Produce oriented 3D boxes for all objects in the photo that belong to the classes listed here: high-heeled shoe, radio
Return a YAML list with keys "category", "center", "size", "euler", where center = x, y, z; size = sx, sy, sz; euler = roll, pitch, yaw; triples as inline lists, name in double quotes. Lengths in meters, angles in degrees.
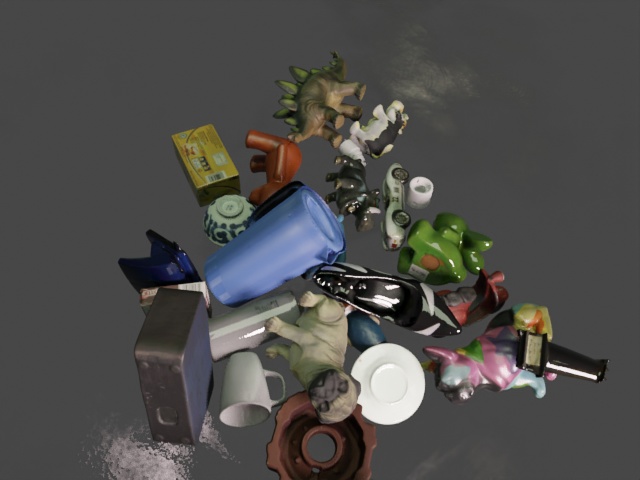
- category: "high-heeled shoe"
  center: [0.109, 0.099, 0.902]
  size: [0.249, 0.145, 0.086]
  euler: [21, 96, 33]
- category: "radio"
  center: [-0.213, 0.195, 0.806]
  size: [0.073, 0.229, 0.131]
  euler: [4, 38, 2]

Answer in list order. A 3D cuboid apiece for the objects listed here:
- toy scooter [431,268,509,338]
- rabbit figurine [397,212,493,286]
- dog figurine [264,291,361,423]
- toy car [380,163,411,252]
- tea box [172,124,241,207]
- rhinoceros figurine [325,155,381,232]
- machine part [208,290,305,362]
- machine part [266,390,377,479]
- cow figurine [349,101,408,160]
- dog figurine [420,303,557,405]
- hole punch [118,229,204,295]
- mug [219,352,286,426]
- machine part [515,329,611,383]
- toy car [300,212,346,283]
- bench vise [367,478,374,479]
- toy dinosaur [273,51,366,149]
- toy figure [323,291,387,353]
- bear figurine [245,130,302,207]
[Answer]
- category: "toy scooter"
  center: [0.265, 0.106, 0.961]
  size: [0.184, 0.135, 0.075]
  euler: [-17, 60, -12]
- category: "rabbit figurine"
  center: [0.252, 0.001, 1.047]
  size: [0.159, 0.121, 0.170]
  euler: [20, 42, 18]
- category: "dog figurine"
  center: [0.022, 0.186, 0.868]
  size: [0.172, 0.121, 0.191]
  euler: [-36, 53, -22]
- category: "toy car"
  center: [0.154, -0.070, 1.114]
  size: [0.056, 0.073, 0.202]
  euler: [5, 55, -1]
- category: "tea box"
  center: [-0.246, -0.163, 1.162]
  size: [0.098, 0.068, 0.170]
  euler: [-19, 57, -16]
- category: "rhinoceros figurine"
  center: [0.071, -0.096, 1.129]
  size: [0.112, 0.073, 0.190]
  euler: [11, 45, -20]
- category: "machine part"
  center: [-0.119, 0.150, 0.946]
  size: [0.243, 0.079, 0.079]
  euler: [-19, 58, -14]
- category: "machine part"
  center: [0.002, 0.327, 0.844]
  size: [0.179, 0.056, 0.179]
  euler: [2, 56, -2]
- category: "cow figurine"
  center: [0.153, -0.258, 1.248]
  size: [0.167, 0.068, 0.098]
  euler: [-38, 70, -22]
- category: "dog figurine"
  center: [0.281, 0.190, 0.924]
  size: [0.219, 0.108, 0.191]
  euler: [4, 56, 3]
- category: "hole punch"
  center: [-0.287, 0.058, 0.975]
  size: [0.116, 0.142, 0.092]
  euler: [23, 54, 29]
- category: "mug"
  center: [-0.113, 0.238, 0.886]
  size: [0.110, 0.080, 0.107]
  euler: [-9, 48, -3]
- category: "machine part"
  center: [0.377, 0.188, 0.841]
  size: [0.139, 0.039, 0.084]
  euler: [13, 52, 7]
- category: "toy car"
  center: [-0.002, -0.003, 1.044]
  size: [0.109, 0.102, 0.162]
  euler: [-5, 54, -5]
- category: "bench vise"
  center: [0.001, 0.414, 0.713]
  size: [0.240, 0.129, 0.223]
  euler: [29, 82, -19]
- category: "toy dinosaur"
  center: [0.005, -0.342, 1.263]
  size: [0.199, 0.105, 0.471]
  euler: [21, 41, 9]
- category: "toy figure"
  center: [0.057, 0.143, 0.973]
  size: [0.064, 0.057, 0.155]
  euler: [-24, 55, -25]
- category: "bear figurine"
  center: [-0.107, -0.117, 1.113]
  size: [0.132, 0.120, 0.196]
  euler: [10, 61, 8]
